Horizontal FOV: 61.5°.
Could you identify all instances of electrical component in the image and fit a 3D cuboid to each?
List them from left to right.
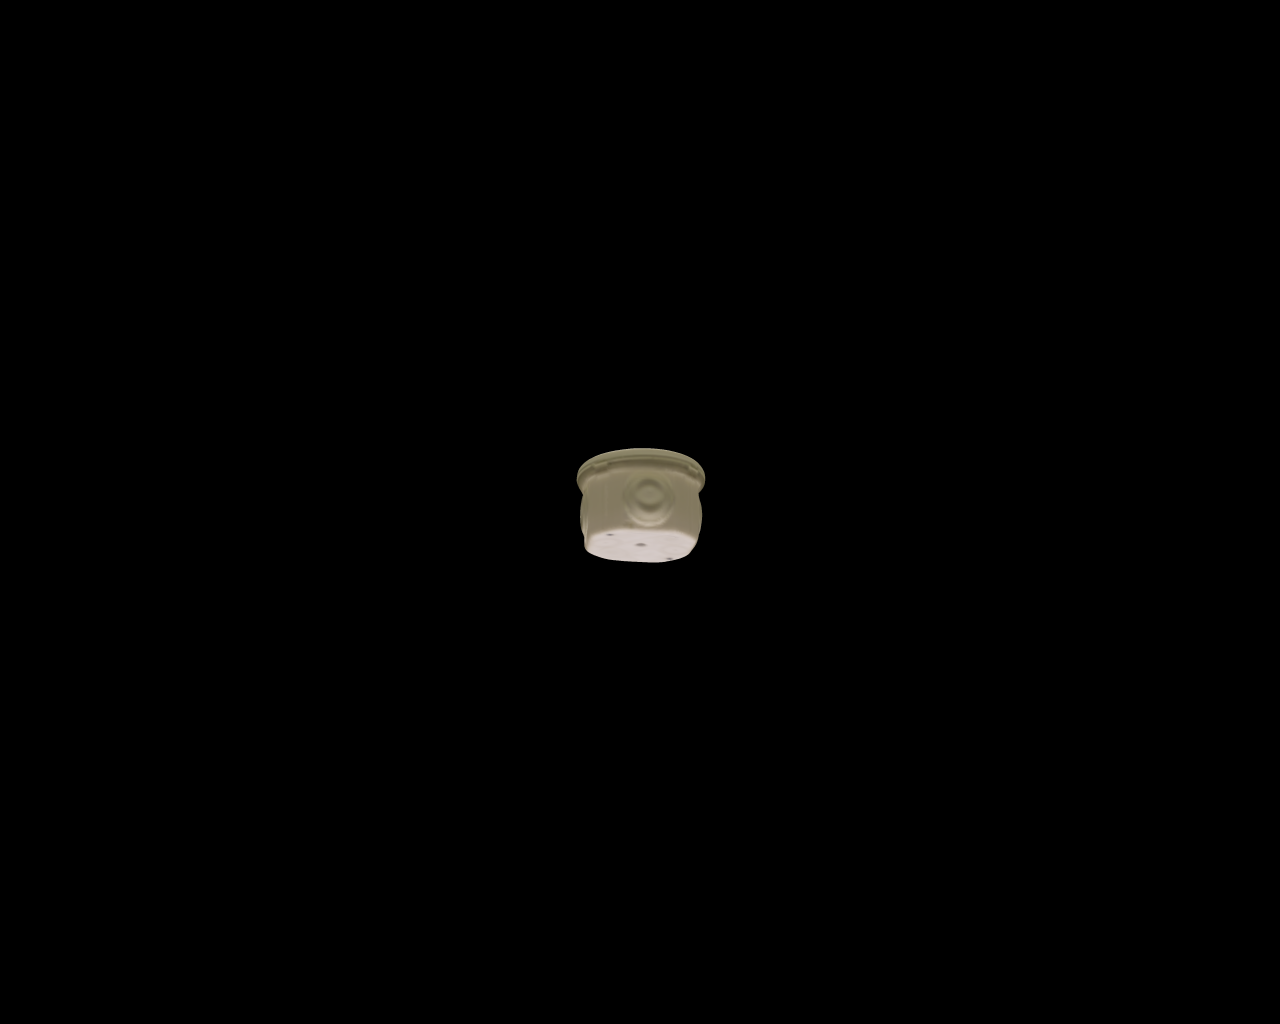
[{"bbox_3d":[0.001,-0.003,0.650,0.080,0.051,0.080,0,-19,0],"label":"electrical component"}]
